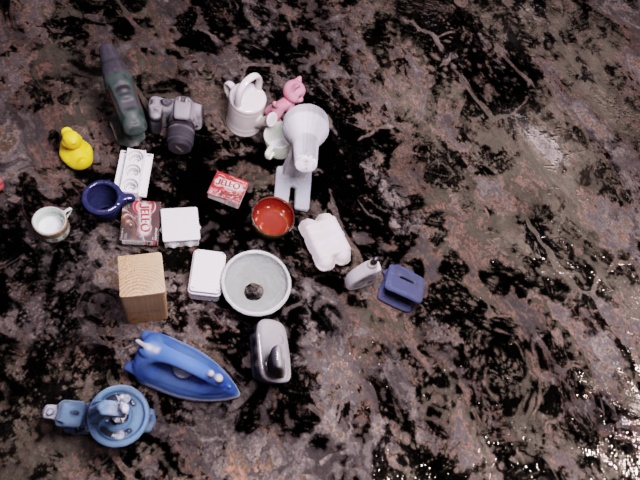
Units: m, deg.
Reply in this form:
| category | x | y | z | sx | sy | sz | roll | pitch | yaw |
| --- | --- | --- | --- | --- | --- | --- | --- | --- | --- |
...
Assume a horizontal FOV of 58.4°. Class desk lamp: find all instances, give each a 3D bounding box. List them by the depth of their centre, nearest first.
| category | x | y | z | sx | sy | sz | roll | pitch | yaw |
| --- | --- | --- | --- | --- | --- | --- | --- | --- | --- |
| desk lamp | -0.047 | -0.212 | 1.472 | 0.118 | 0.213 | 0.203 | 7 | 65 | -10 |

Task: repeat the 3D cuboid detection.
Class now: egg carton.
| category | x | y | z | sx | sy | sz | roll | pitch | yaw |
| --- | --- | --- | --- | --- | --- | --- | --- | --- | --- |
| egg carton | 0.014 | 0.005 | 1.472 | 0.107 | 0.069 | 0.150 | -21 | 73 | -21 |

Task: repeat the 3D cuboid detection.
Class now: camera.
| category | x | y | z | sx | sy | sz | roll | pitch | yaw |
| --- | --- | --- | --- | --- | --- | --- | --- | --- | --- |
| camera | -0.378 | -0.302 | 1.494 | 0.143 | 0.100 | 0.137 | 4 | 66 | -12 |

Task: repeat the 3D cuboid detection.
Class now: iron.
| category | x | y | z | sx | sy | sz | roll | pitch | yaw |
| --- | --- | --- | --- | --- | --- | --- | --- | --- | --- |
| iron | -0.287 | 0.277 | 1.240 | 0.258 | 0.141 | 0.119 | 22 | 64 | -3 |

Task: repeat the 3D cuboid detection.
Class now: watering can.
| category | x | y | z | sx | sy | sz | roll | pitch | yaw |
| --- | --- | --- | --- | --- | --- | --- | --- | --- | --- |
| watering can | -0.185 | -0.364 | 1.516 | 0.173 | 0.194 | 0.101 | 23 | 64 | -3 |

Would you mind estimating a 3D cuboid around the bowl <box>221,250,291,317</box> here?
| category | x | y | z | sx | sy | sz | roll | pitch | yaw |
| --- | --- | --- | --- | --- | --- | --- | --- | --- | --- |
| bowl | -0.157 | 0.113 | 1.380 | 0.167 | 0.074 | 0.167 | 5 | 66 | -11 |

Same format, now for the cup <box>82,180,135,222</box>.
| category | x | y | z | sx | sy | sz | roll | pitch | yaw |
| --- | --- | --- | --- | --- | --- | --- | --- | --- | --- |
| cup | -0.501 | -0.085 | 1.372 | 0.118 | 0.095 | 0.091 | -4 | 68 | -15 |

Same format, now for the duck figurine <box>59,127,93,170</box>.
| category | x | y | z | sx | sy | sz | roll | pitch | yaw |
| --- | --- | --- | --- | --- | --- | --- | --- | --- | --- |
| duck figurine | -0.607 | -0.231 | 1.415 | 0.078 | 0.086 | 0.104 | -27 | 75 | -22 |

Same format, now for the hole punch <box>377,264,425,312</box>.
| category | x | y | z | sx | sy | sz | roll | pitch | yaw |
| --- | --- | --- | --- | --- | --- | --- | --- | --- | --- |
| hole punch | 0.210 | 0.114 | 1.460 | 0.108 | 0.091 | 0.101 | 24 | 63 | -2 |

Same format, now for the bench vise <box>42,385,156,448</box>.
| category | x | y | z | sx | sy | sz | roll | pitch | yaw |
| --- | --- | --- | --- | --- | --- | --- | --- | --- | --- |
| bench vise | -0.435 | 0.353 | 1.126 | 0.208 | 0.219 | 0.121 | -10 | 69 | -17 |

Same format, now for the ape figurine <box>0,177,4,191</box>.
| category | x | y | z | sx | sy | sz | roll | pitch | yaw |
| --- | --- | --- | --- | --- | --- | --- | --- | --- | --- |
| ape figurine | -0.781 | -0.138 | 1.328 | 0.078 | 0.092 | 0.076 | -6 | 68 | -16 |

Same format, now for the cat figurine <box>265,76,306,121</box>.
| category | x | y | z | sx | sy | sz | roll | pitch | yaw |
| --- | --- | --- | --- | --- | --- | --- | --- | --- | --- |
| cat figurine | -0.090 | -0.397 | 1.596 | 0.128 | 0.117 | 0.067 | -39 | 80 | -25 |

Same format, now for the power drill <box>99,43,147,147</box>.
| category | x | y | z | sx | sy | sz | roll | pitch | yaw |
| --- | --- | --- | --- | --- | --- | --- | --- | --- | --- |
| power drill | -0.489 | -0.338 | 1.422 | 0.076 | 0.208 | 0.229 | -21 | 73 | -21 |

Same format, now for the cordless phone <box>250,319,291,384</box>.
| category | x | y | z | sx | sy | sz | roll | pitch | yaw |
| --- | --- | --- | --- | --- | --- | --- | --- | --- | --- |
| cordless phone | -0.102 | 0.240 | 1.277 | 0.094 | 0.185 | 0.147 | -5 | 68 | -15 |

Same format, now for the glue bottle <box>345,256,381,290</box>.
| category | x | y | z | sx | sy | sz | roll | pitch | yaw |
| --- | --- | --- | --- | --- | --- | --- | --- | --- | --- |
| glue bottle | 0.116 | 0.076 | 1.408 | 0.078 | 0.173 | 0.037 | -11 | 70 | -17 |
